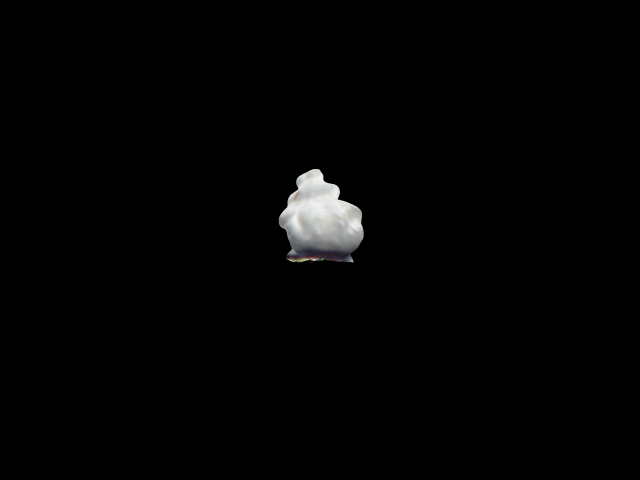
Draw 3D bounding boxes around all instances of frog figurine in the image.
[{"bbox_3d":[0.003,-0.043,0.850,0.137,0.160,0.122,-1,-6,11],"label":"frog figurine"}]
